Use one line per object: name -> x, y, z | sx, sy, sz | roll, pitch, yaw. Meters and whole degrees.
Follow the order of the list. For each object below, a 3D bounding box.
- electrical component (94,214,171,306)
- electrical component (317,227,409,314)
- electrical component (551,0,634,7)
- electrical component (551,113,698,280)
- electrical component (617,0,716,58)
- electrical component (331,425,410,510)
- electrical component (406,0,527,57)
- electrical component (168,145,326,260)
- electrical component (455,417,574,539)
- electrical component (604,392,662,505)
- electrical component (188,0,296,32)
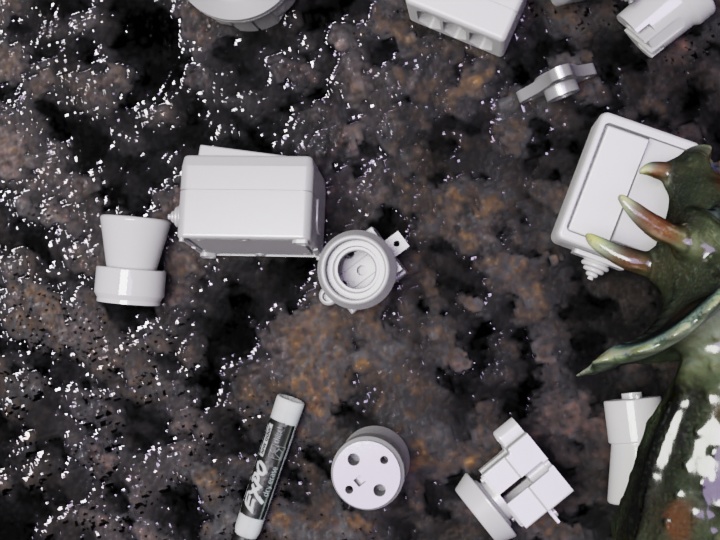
electrical component -> -0.146, -0.006, 0.689 | 0.045, 0.045, 0.055 | 5, 90, 6
electrical component -> 0.000, 0.000, 0.667 | 0.066, 0.055, 0.048 | -37, 86, 5
electrical component -> 0.140, -0.201, 0.645 | 0.062, 0.061, 0.096 | -21, 90, -33
electrical component -> 0.156, -0.039, 0.648 | 0.062, 0.061, 0.096 | 21, 91, 6
electrical component -> 0.186, -0.158, 0.658 | 0.046, 0.040, 0.040 | -40, 85, 10
electrical component -> 0.007, 0.122, 0.665 | 0.045, 0.055, 0.045 | 0, 89, 6
electrical component -> 0.074, -0.183, 0.666 | 0.066, 0.047, 0.076 | 24, 92, 6
electrical component -> -0.072, -0.042, 0.670 | 0.096, 0.061, 0.061 | 1, 81, 6
electrical component -> 0.093, 0.134, 0.661 | 0.055, 0.048, 0.066 | -39, 85, -3
electrical component -> 0.170, 0.107, 0.655 | 0.044, 0.044, 0.065 | -6, 84, 6
electrical component -> -0.074, -0.193, 0.680 | 0.080, 0.051, 0.080 | 0, 89, 6
